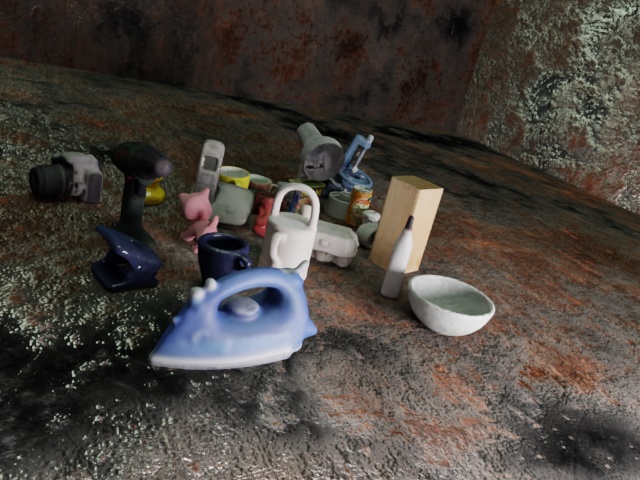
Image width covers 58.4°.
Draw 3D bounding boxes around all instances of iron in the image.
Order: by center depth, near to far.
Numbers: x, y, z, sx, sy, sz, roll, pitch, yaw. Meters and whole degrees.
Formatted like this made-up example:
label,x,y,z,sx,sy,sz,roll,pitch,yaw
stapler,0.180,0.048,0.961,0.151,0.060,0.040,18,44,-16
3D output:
label,x,y,z,sx,sy,sz,roll,pitch,yaw
iron,-0.122,0.102,0.850,0.259,0.141,0.118,-5,27,-40

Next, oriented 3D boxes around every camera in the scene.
label,x,y,z,sx,sy,sz,roll,pitch,yaw
camera,-0.567,-0.148,1.264,0.142,0.101,0.137,30,26,37

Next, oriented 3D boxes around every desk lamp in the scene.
label,x,y,z,sx,sy,sz,roll,pitch,yaw
desk lamp,-0.030,-0.208,1.597,0.118,0.213,0.202,2,24,-28

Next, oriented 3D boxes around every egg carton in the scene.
label,x,y,z,sx,sy,sz,roll,pitch,yaw
egg carton,0.012,0.005,1.283,0.150,0.069,0.107,15,21,3

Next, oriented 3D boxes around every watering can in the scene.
label,x,y,z,sx,sy,sz,roll,pitch,yaw
watering can,-0.057,-0.023,1.136,0.101,0.194,0.172,11,21,-7

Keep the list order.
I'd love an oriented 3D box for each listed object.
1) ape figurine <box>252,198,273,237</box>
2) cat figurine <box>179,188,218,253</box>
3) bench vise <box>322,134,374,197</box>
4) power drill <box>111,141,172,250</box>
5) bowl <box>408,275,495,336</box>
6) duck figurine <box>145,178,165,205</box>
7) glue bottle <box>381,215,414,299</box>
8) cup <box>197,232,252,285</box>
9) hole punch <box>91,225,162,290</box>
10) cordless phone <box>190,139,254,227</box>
label,x,y,z,sx,sy,sz,roll,pitch,yaw
ape figurine,-0.122,-0.055,1.319,0.076,0.092,0.078,24,23,25
cat figurine,-0.246,-0.048,1.188,0.067,0.118,0.127,-5,28,-39
bench vise,0.068,-0.215,1.667,0.207,0.220,0.122,17,21,10
power drill,-0.348,-0.090,1.104,0.076,0.208,0.228,-3,27,-37
bowl,0.240,0.134,1.090,0.167,0.075,0.167,12,21,-4
duck figurine,-0.408,-0.134,1.349,0.077,0.086,0.105,24,23,26
glue bottle,0.164,0.030,1.169,0.037,0.173,0.078,16,21,5
cup,-0.168,0.050,1.020,0.117,0.095,0.092,28,25,32
hole punch,-0.331,0.024,0.989,0.101,0.091,0.108,-6,28,-42
cordless phone,-0.221,-0.129,1.316,0.147,0.185,0.094,12,21,-5
